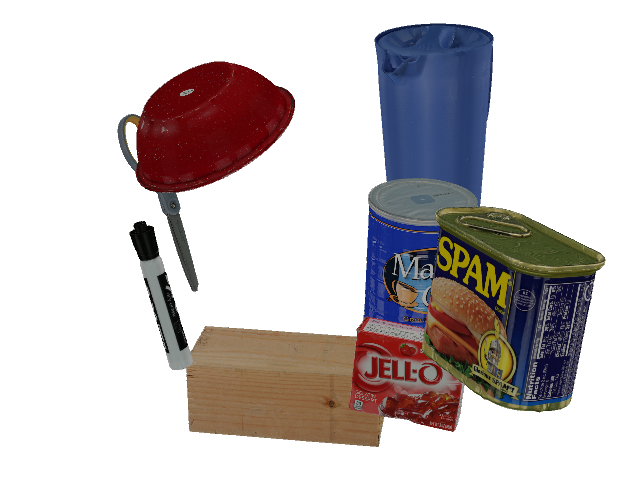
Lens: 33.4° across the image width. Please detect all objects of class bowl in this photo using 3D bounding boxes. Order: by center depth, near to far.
[{"bbox_3d":[-0.107,-0.113,0.963,0.162,0.055,0.162,-20,33,13],"label":"bowl"}]

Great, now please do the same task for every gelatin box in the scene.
[{"bbox_3d":[0.070,0.106,0.848,0.089,0.073,0.030,11,23,13],"label":"gelatin box"}]

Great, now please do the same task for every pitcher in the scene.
[{"bbox_3d":[0.140,-0.129,1.254,0.149,0.243,0.145,-4,26,-2],"label":"pitcher"}]

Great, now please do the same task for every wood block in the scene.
[{"bbox_3d":[-0.034,0.157,1.159,0.206,0.091,0.090,4,21,8],"label":"wood block"}]

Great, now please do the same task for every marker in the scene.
[{"bbox_3d":[-0.123,0.042,0.821,0.020,0.121,0.020,-12,18,4],"label":"marker"}]

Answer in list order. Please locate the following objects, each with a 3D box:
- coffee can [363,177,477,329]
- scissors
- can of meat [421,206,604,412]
[{"bbox_3d":[0.094,0.023,1.029,0.103,0.140,0.103,1,25,-1],"label":"coffee can"},{"bbox_3d":[-0.155,-0.053,1.175,0.016,0.202,0.096,-15,17,48],"label":"scissors"},{"bbox_3d":[0.101,0.036,0.585,0.057,0.084,0.102,-3,20,-26],"label":"can of meat"}]
